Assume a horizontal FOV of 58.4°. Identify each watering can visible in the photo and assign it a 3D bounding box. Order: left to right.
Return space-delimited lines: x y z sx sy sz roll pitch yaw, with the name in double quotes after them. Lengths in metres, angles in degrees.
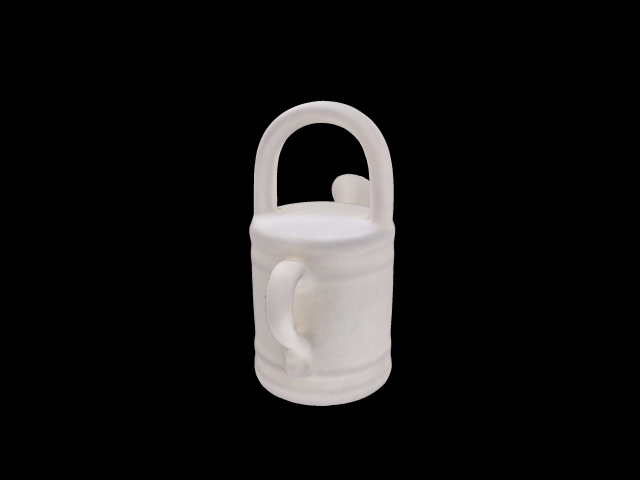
0.001 0.001 0.401 0.101 0.194 0.172 -2 19 -4 "watering can"
